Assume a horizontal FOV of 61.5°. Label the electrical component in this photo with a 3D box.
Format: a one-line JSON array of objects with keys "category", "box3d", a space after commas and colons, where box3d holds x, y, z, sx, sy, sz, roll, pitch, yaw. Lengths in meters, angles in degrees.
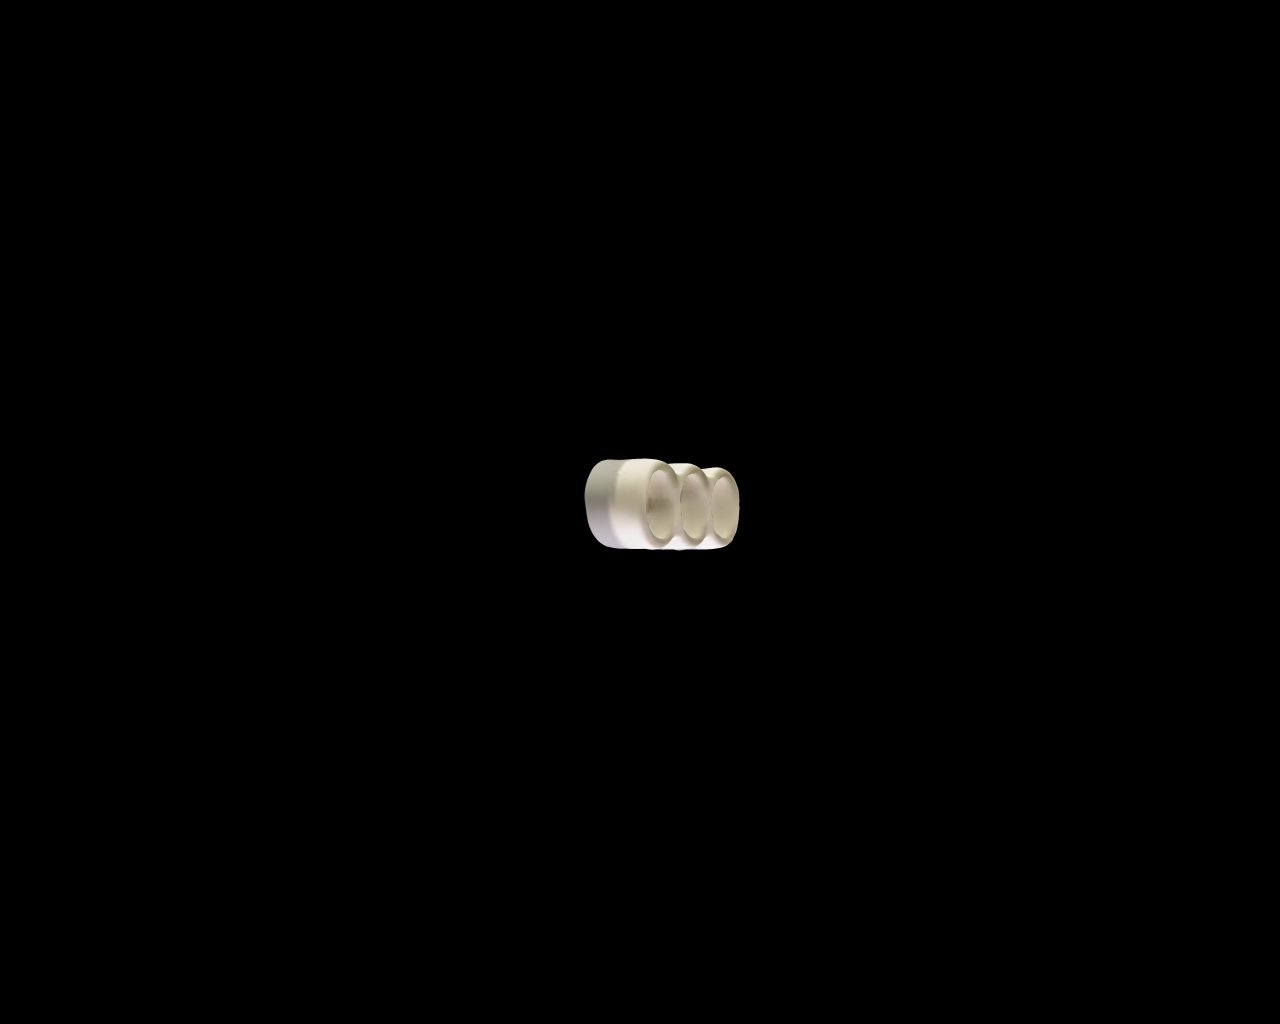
[{"category": "electrical component", "box3d": [0.001, -0.003, 0.650, 0.074, 0.052, 0.138, -1, -2, 28]}]
